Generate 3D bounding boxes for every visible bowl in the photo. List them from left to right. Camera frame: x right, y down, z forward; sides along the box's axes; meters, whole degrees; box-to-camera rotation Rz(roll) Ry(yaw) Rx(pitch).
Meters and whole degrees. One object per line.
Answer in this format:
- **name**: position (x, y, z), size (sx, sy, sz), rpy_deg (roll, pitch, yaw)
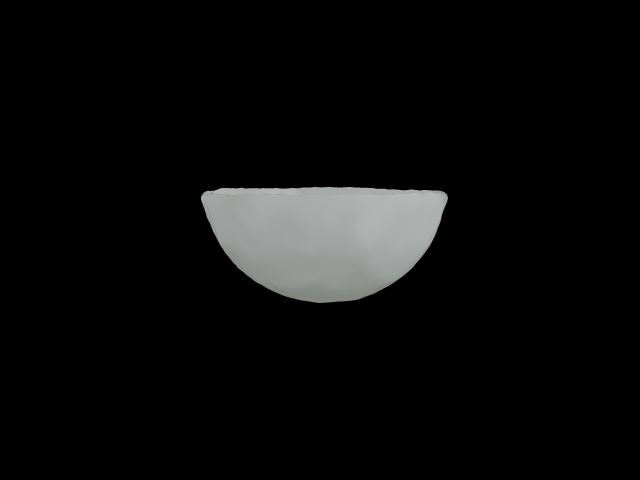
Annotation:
- **bowl**: position (0.004, 0.001, 0.400), size (0.167, 0.075, 0.167), rpy_deg (0, 6, 0)
